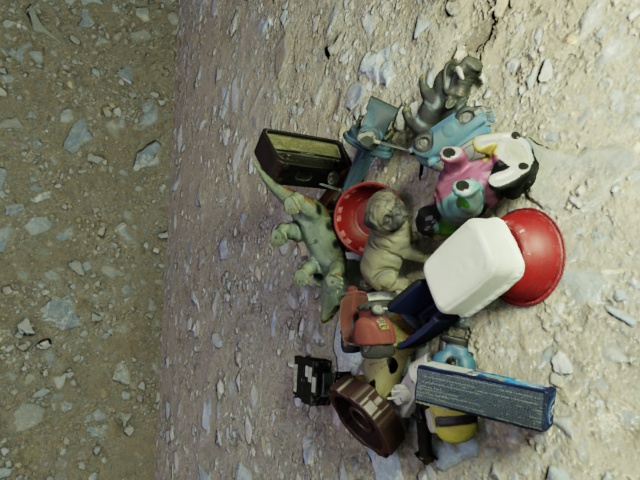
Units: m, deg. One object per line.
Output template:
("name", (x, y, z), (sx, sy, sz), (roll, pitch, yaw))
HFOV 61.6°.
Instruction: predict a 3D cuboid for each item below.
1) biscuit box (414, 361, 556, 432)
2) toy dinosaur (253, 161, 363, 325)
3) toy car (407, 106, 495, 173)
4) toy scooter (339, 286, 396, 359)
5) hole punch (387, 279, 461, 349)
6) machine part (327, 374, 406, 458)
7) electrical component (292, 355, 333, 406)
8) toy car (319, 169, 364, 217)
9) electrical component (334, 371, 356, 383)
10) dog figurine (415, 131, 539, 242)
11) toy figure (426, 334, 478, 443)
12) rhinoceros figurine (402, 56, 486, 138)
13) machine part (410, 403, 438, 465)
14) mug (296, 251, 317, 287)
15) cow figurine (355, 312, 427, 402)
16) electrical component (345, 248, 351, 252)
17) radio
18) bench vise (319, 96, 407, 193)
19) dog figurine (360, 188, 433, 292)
("biscuit box", (0.252, 0.238, 0.830), (0.203, 0.059, 0.062), (5, 89, 34))
("toy dinosaur", (-0.009, -0.007, 1.202), (0.131, 0.192, 0.404), (-19, 97, 23))
("toy car", (0.249, -0.168, 0.966), (0.162, 0.109, 0.103), (-30, 83, 35))
("toy scooter", (0.084, 0.155, 1.037), (0.184, 0.075, 0.135), (167, 103, -67))
("hole punch", (0.199, 0.139, 0.964), (0.142, 0.116, 0.092), (-52, 37, 39))
("machine part", (0.094, 0.353, 1.088), (0.179, 0.056, 0.179), (40, 152, 26))
("electrical component", (-0.016, 0.356, 1.360), (0.134, 0.058, 0.114), (-3, 84, 59))
("toy car", (0.033, -0.101, 1.330), (0.202, 0.089, 0.053), (-48, 45, 44))
("electrical component", (0.077, 0.346, 1.211), (0.119, 0.048, 0.074), (15, 98, 62))
("dog figurine", (0.262, -0.070, 0.923), (0.219, 0.192, 0.108), (78, 176, -60))
("toy figure", (0.231, 0.256, 0.926), (0.089, 0.082, 0.180), (4, 84, 48))
("rhinoceros figurine", (0.234, -0.268, 1.025), (0.190, 0.073, 0.112), (-56, 39, 41))
("machine part", (0.195, 0.341, 0.985), (0.039, 0.084, 0.138), (7, 106, 35))
("mug", (-0.009, 0.072, 1.362), (0.081, 0.109, 0.107), (-120, 33, -40))
("cow figurine", (0.142, 0.234, 1.080), (0.127, 0.085, 0.194), (33, 116, 56))
("electrical component", (0.055, -0.018, 1.318), (0.078, 0.045, 0.102), (-12, 74, 58))
("radio", (-0.036, -0.195, 1.328), (0.073, 0.229, 0.131), (-61, 40, 39))
("bench vise", (0.099, -0.189, 1.158), (0.224, 0.129, 0.240), (-85, 17, -61))
("dog figurine", (0.111, 0.006, 1.027), (0.172, 0.190, 0.121), (-49, 41, 0))
